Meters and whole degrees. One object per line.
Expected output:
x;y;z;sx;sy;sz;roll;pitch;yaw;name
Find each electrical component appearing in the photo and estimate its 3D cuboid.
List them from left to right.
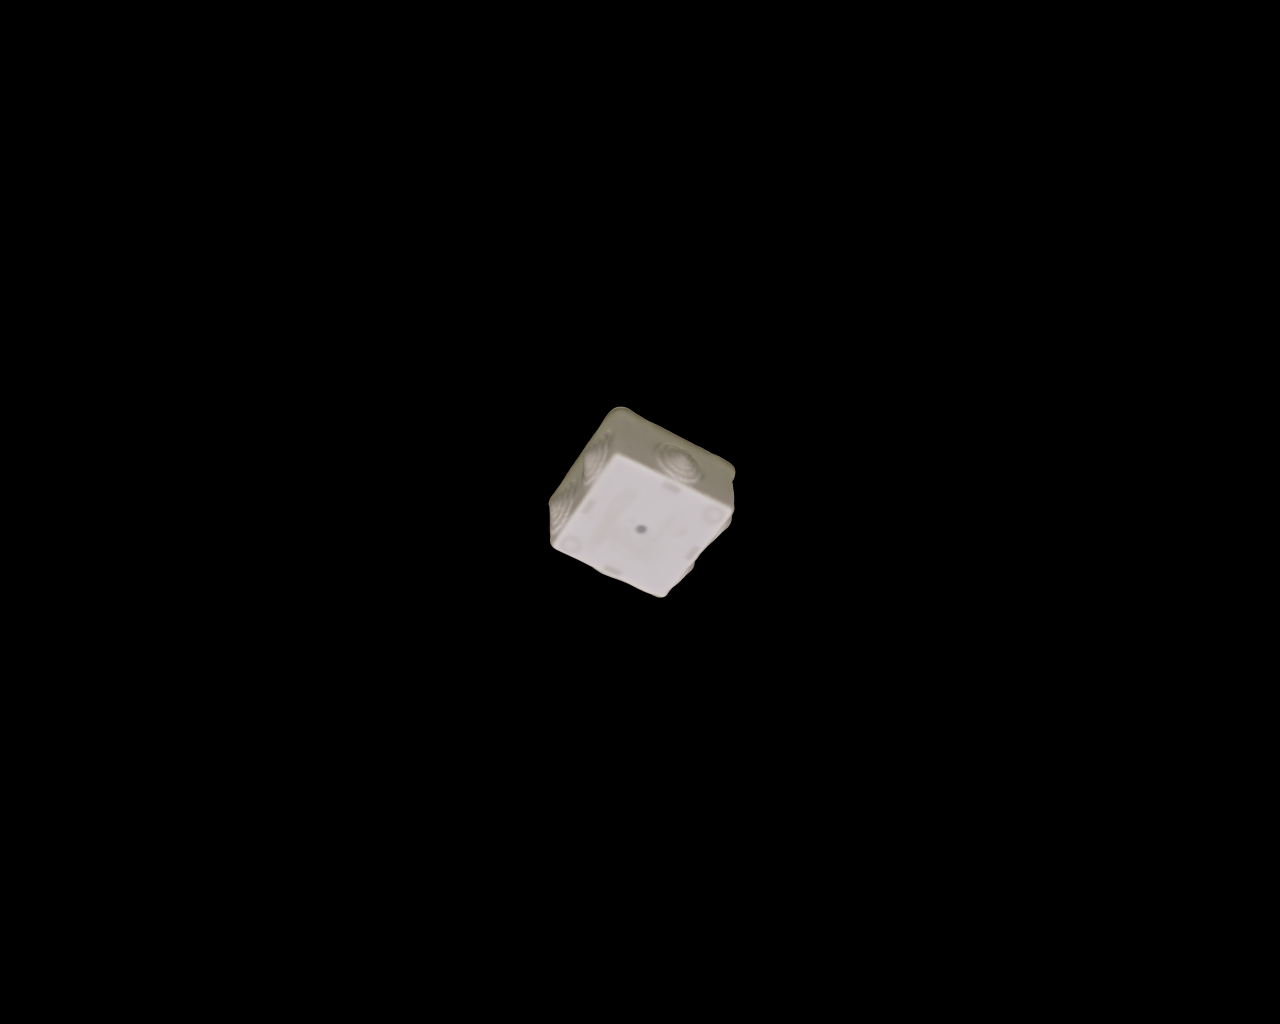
0.001;-0.003;0.650;0.100;0.099;0.048;27;32;-18;electrical component
